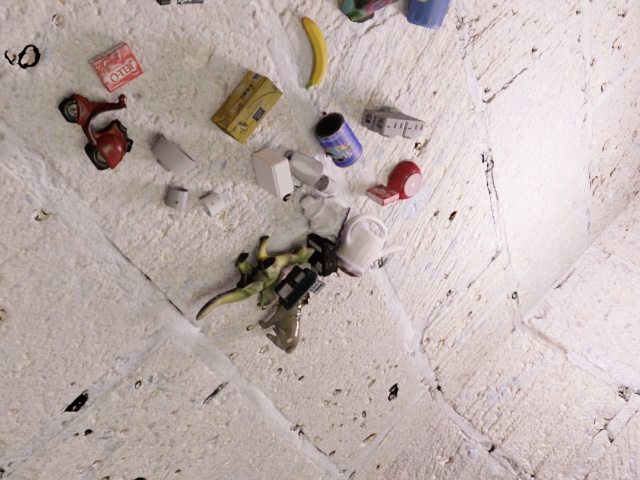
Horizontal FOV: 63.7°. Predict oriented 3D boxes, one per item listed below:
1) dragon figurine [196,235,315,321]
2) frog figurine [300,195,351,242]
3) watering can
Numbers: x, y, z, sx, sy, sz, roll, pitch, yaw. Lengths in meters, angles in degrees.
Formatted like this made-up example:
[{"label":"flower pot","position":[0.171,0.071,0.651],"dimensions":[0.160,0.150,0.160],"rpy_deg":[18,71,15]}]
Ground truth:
[{"label":"dragon figurine","position":[-0.184,0.142,1.603],"dimensions":[0.413,0.124,0.237],"rpy_deg":[-42,143,-12]},{"label":"frog figurine","position":[0.005,-0.083,1.649],"dimensions":[0.159,0.125,0.135],"rpy_deg":[23,111,-9]},{"label":"watering can","position":[0.171,0.039,1.837],"dimensions":[0.224,0.105,0.343],"rpy_deg":[-54,135,0]}]
